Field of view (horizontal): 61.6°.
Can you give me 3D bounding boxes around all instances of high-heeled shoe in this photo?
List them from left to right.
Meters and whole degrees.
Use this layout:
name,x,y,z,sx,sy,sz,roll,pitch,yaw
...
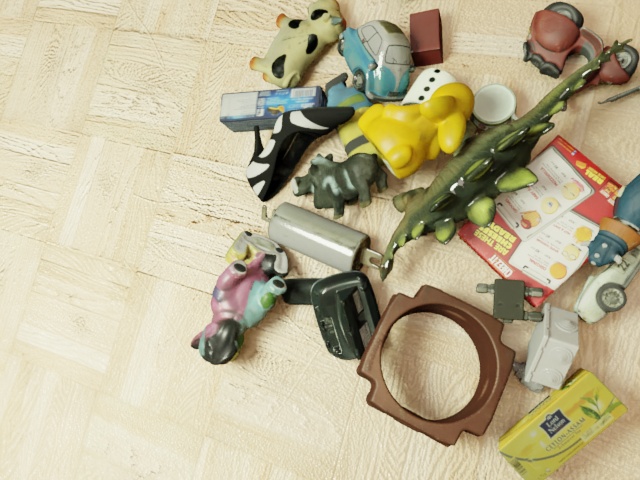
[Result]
name,x,y,z,sx,sy,sz,roll,pitch,yaw
high-heeled shoe,-0.038,-0.147,0.942,0.249,0.086,0.145,-4,97,39

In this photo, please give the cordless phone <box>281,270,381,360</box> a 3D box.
name,x,y,z,sx,sy,sz,roll,pitch,yaw
cordless phone,0.008,0.128,0.916,0.184,0.089,0.146,-3,111,41

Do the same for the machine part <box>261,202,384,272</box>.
name,x,y,z,sx,sy,sz,roll,pitch,yaw
machine part,-0.002,-0.003,0.938,0.243,0.079,0.079,22,88,20

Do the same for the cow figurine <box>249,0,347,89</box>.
name,x,y,z,sx,sy,sz,roll,pitch,yaw
cow figurine,-0.028,-0.370,1.007,0.127,0.085,0.195,34,90,26

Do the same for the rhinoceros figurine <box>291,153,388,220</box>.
name,x,y,z,sx,sy,sz,roll,pitch,yaw
rhinoceros figurine,0.026,-0.097,0.920,0.190,0.073,0.112,-10,117,49

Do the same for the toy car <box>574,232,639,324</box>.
name,x,y,z,sx,sy,sz,roll,pitch,yaw
toy car,0.444,0.035,0.784,0.056,0.073,0.201,35,93,20

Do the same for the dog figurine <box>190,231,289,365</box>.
name,x,y,z,sx,sy,sz,roll,pitch,yaw
dog figurine,-0.149,0.115,0.952,0.108,0.192,0.219,24,117,-15

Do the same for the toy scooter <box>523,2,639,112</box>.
name,x,y,z,sx,sy,sz,roll,pitch,yaw
toy scooter,0.395,-0.284,0.859,0.184,0.075,0.135,42,96,15

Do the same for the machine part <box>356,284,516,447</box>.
name,x,y,z,sx,sy,sz,roll,pitch,yaw
machine part,0.171,0.186,0.811,0.201,0.087,0.201,26,76,6

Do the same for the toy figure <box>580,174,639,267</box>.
name,x,y,z,sx,sy,sz,roll,pitch,yaw
toy figure,0.425,-0.026,0.736,0.057,0.064,0.154,30,99,-23

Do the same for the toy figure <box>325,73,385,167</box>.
name,x,y,z,sx,sy,sz,roll,pitch,yaw
toy figure,0.064,-0.204,0.950,0.089,0.082,0.180,-37,75,17

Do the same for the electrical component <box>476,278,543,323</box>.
name,x,y,z,sx,sy,sz,roll,pitch,yaw
electrical component,0.275,0.089,0.782,0.094,0.021,0.063,5,82,12

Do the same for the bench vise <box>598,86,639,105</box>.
name,x,y,z,sx,sy,sz,roll,pitch,yaw
bench vise,0.546,-0.170,0.753,0.129,0.224,0.240,-34,104,-5

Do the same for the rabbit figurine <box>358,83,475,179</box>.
name,x,y,z,sx,sy,sz,roll,pitch,yaw
rabbit figurine,0.160,-0.181,0.815,0.173,0.162,0.121,-34,100,2

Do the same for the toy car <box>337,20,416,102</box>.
name,x,y,z,sx,sy,sz,roll,pitch,yaw
toy car,0.106,-0.322,0.929,0.103,0.109,0.162,-49,56,46

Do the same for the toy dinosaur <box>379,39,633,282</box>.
name,x,y,z,sx,sy,sz,roll,pitch,yaw
toy dinosaur,0.246,-0.109,0.802,0.105,0.199,0.471,37,102,-13

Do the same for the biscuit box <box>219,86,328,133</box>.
name,x,y,z,sx,sy,sz,roll,pitch,yaw
biscuit box,-0.086,-0.245,1.015,0.203,0.062,0.059,1,80,18

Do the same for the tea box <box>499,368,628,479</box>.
name,x,y,z,sx,sy,sz,roll,pitch,yaw
tea box,0.340,0.264,0.767,0.169,0.098,0.068,-44,71,5
